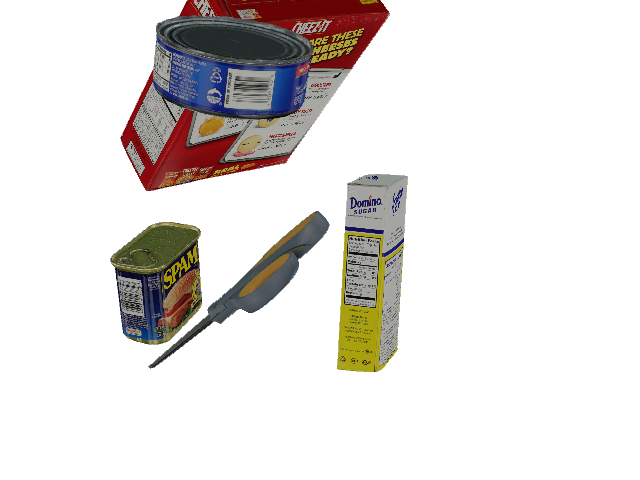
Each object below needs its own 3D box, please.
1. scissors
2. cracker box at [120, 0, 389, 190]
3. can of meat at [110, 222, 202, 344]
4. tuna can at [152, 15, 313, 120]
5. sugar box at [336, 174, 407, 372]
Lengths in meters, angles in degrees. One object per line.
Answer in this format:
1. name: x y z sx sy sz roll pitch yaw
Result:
1. scissors: -0.069 0.053 0.769 0.202 0.016 0.096 -42 10 20
2. cracker box: -0.063 -0.143 0.932 0.163 0.072 0.214 -15 -25 -38
3. can of meat: -0.156 0.041 1.039 0.057 0.084 0.102 9 27 19
4. tuna can: -0.048 -0.095 0.583 0.086 0.034 0.086 8 25 -4
5. sugar box: 0.049 0.028 1.008 0.048 0.176 0.093 3 9 15
